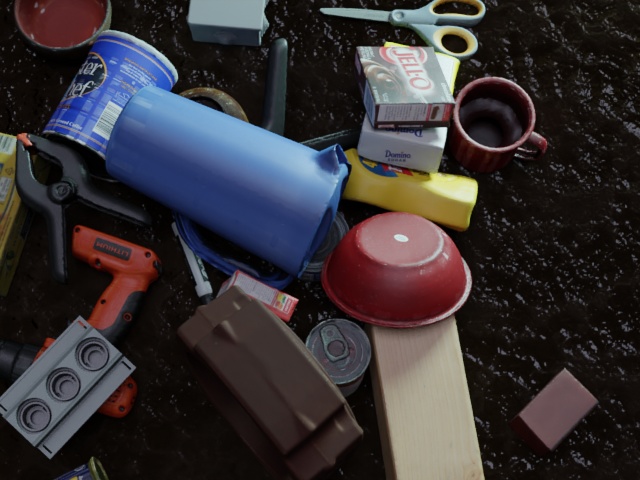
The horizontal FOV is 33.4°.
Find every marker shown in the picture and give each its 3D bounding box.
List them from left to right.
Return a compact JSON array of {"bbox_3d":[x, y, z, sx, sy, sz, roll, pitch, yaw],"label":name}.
[{"bbox_3d":[-0.138,0.034,1.198,0.020,0.020,0.121,-20,73,-8],"label":"marker"}]

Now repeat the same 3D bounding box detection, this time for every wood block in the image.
[{"bbox_3d":[0.107,0.179,1.121,0.090,0.090,0.206,-7,73,-5],"label":"wood block"}]

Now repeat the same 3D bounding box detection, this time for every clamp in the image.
[{"bbox_3d":[-0.264,-0.049,1.150,0.120,0.039,0.171,-26,80,-18],"label":"clamp"},{"bbox_3d":[-0.050,-0.112,1.213,0.210,0.036,0.164,-47,111,-9],"label":"clamp"}]

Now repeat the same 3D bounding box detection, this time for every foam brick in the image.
[{"bbox_3d":[0.249,0.186,1.143,0.078,0.053,0.051,-42,78,-15],"label":"foam brick"}]

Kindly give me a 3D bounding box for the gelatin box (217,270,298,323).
[{"bbox_3d":[-0.070,0.067,1.145,0.073,0.089,0.030,27,71,-8],"label":"gelatin box"}]

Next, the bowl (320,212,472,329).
[{"bbox_3d":[0.082,0.019,1.122,0.162,0.055,0.162,1,39,-1],"label":"bowl"}]

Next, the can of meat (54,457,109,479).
[{"bbox_3d":[-0.248,0.288,1.092,0.084,0.057,0.102,-26,74,-8],"label":"can of meat"}]

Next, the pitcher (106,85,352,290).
[{"bbox_3d":[-0.101,-0.058,1.129,0.243,0.145,0.149,25,74,5],"label":"pitcher"}]

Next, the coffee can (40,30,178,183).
[{"bbox_3d":[-0.238,-0.151,1.211,0.103,0.103,0.140,24,73,6],"label":"coffee can"}]

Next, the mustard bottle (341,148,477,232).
[{"bbox_3d":[0.078,-0.062,1.199,0.191,0.096,0.058,15,109,4],"label":"mustard bottle"}]

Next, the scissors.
[{"bbox_3d":[0.106,-0.255,1.303,0.201,0.016,0.096,-9,73,-5],"label":"scissors"}]

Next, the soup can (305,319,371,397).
[{"bbox_3d":[0.016,0.128,1.128,0.068,0.102,0.068,1,72,-2],"label":"soup can"}]

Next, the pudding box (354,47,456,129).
[{"bbox_3d":[0.091,-0.169,1.170,0.090,0.039,0.113,-3,46,-10],"label":"pudding box"}]

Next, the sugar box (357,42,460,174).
[{"bbox_3d":[0.102,-0.153,1.218,0.093,0.048,0.176,13,47,3],"label":"sugar box"}]

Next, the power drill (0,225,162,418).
[{"bbox_3d":[-0.265,0.083,1.159,0.184,0.057,0.187,19,75,0],"label":"power drill"}]

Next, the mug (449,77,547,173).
[{"bbox_3d":[0.204,-0.123,1.228,0.117,0.081,0.093,22,72,5],"label":"mug"}]

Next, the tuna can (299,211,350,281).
[{"bbox_3d":[-0.008,0.001,1.205,0.086,0.034,0.086,1,72,-2],"label":"tuna can"}]
